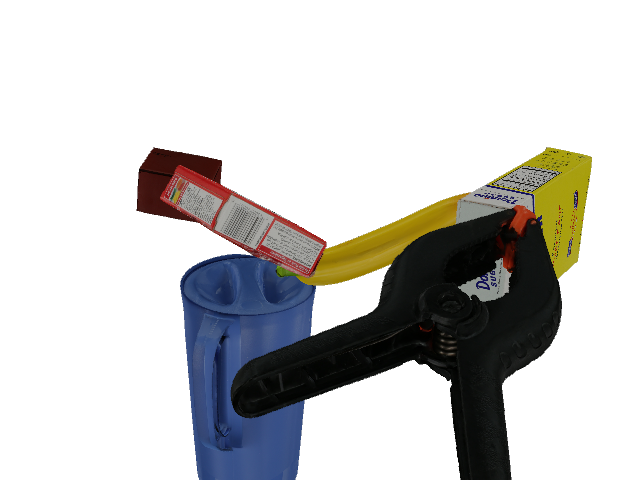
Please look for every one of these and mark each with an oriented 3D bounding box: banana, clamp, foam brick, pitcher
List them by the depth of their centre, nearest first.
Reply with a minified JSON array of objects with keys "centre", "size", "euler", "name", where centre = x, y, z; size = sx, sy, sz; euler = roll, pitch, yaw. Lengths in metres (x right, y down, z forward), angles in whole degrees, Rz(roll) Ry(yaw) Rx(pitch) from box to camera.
[{"centre":[0.059,0.047,0.451],"size":[0.120,0.039,0.171],"euler":[35,54,23],"name":"clamp"},{"centre":[0.059,0.005,0.991],"size":[0.198,0.037,0.069],"euler":[-22,-5,9],"name":"banana"},{"centre":[-0.078,0.148,1.086],"size":[0.149,0.243,0.145],"euler":[-10,27,-24],"name":"pitcher"},{"centre":[-0.146,-0.057,1.108],"size":[0.078,0.051,0.053],"euler":[11,31,4],"name":"foam brick"}]

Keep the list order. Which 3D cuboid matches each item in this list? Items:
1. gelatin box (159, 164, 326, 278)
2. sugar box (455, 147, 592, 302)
[{"centre":[-0.050,-0.012,0.697],"size":[0.089,0.030,0.073],"euler":[28,1,-39],"name":"gelatin box"},{"centre":[0.151,-0.005,0.791],"size":[0.048,0.093,0.175],"euler":[12,22,26],"name":"sugar box"}]
